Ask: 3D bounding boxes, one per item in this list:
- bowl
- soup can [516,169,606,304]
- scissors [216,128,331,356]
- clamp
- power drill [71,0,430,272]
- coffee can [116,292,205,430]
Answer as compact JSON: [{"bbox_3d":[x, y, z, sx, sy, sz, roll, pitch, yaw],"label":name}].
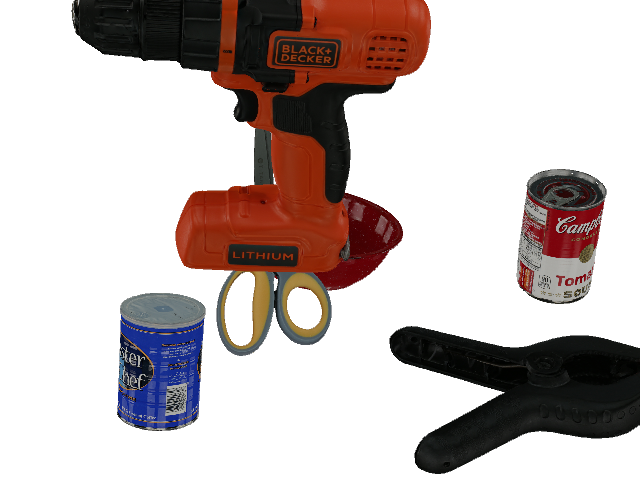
[{"bbox_3d":[-0.004,0.003,1.023,0.162,0.055,0.162,7,24,-3],"label":"bowl"},{"bbox_3d":[0.213,-0.003,0.951,0.068,0.102,0.068,0,32,0],"label":"soup can"},{"bbox_3d":[-0.026,-0.006,0.825,0.096,0.201,0.016,14,-14,-2],"label":"scissors"},{"bbox_3d":[0.124,0.092,0.620,0.171,0.039,0.120,-1,36,6],"label":"clamp"},{"bbox_3d":[-0.042,-0.064,0.598,0.184,0.057,0.188,3,-44,-6],"label":"power drill"},{"bbox_3d":[-0.196,0.147,1.307,0.103,0.140,0.103,5,17,-2],"label":"coffee can"}]
